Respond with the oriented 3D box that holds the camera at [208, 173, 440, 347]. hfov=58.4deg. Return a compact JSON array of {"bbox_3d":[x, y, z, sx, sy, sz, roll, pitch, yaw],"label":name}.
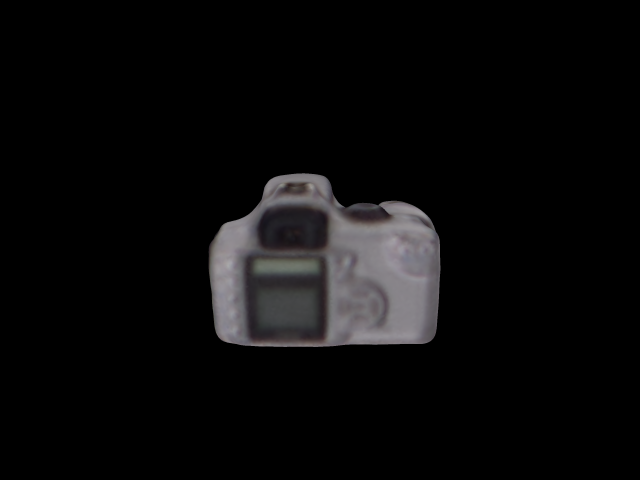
[{"bbox_3d":[0.004,0.001,0.400,0.143,0.101,0.137,0,17,0],"label":"camera"}]
